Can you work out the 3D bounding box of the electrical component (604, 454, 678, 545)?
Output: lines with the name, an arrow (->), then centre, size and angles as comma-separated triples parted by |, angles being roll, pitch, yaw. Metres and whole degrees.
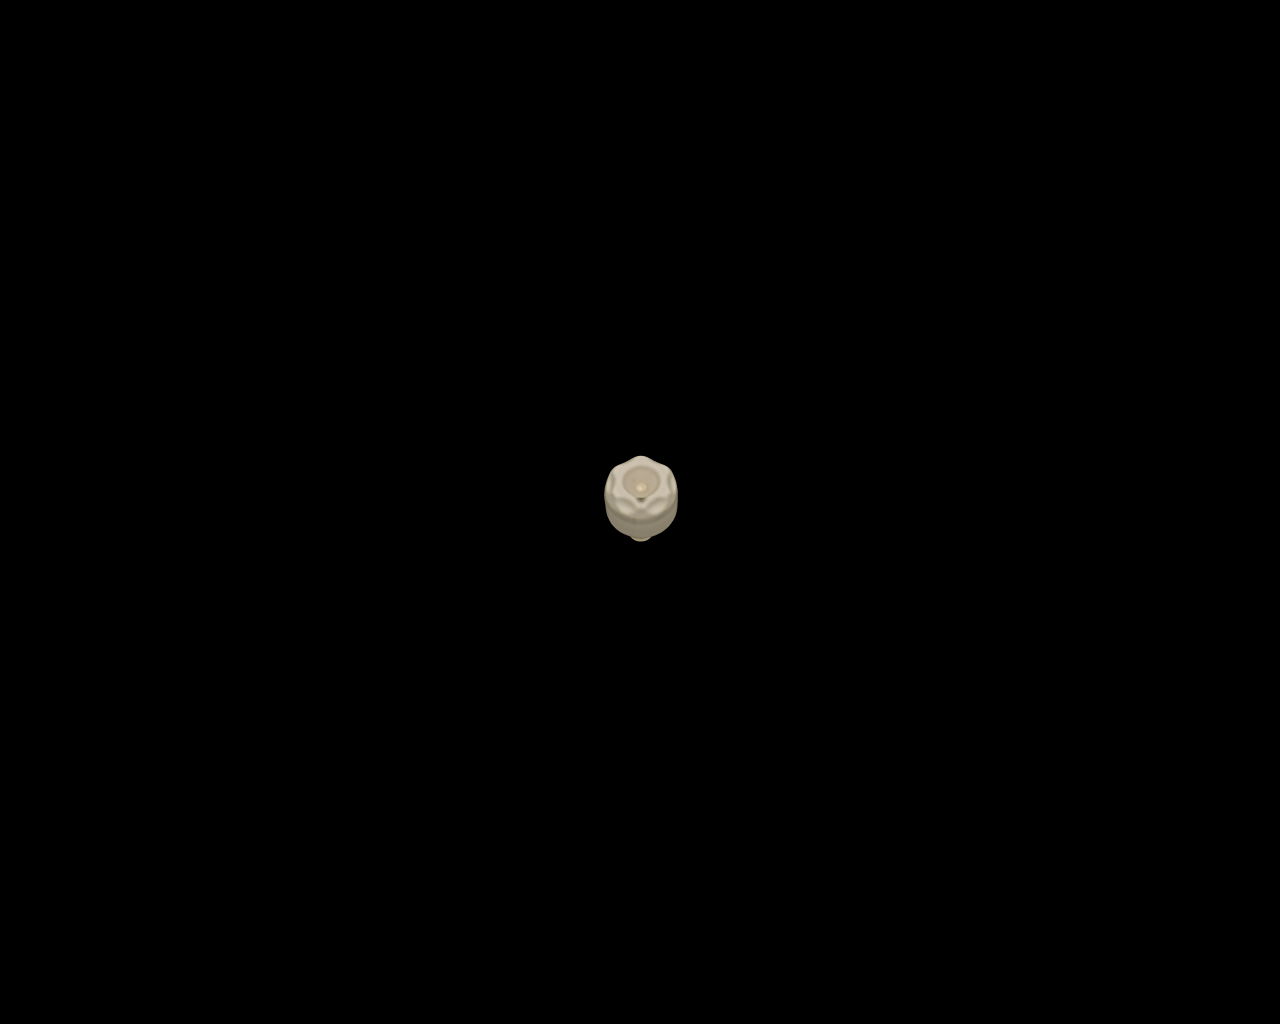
electrical component -> 0.001, -0.003, 0.650 | 0.043, 0.043, 0.062 | 0, -32, 0
